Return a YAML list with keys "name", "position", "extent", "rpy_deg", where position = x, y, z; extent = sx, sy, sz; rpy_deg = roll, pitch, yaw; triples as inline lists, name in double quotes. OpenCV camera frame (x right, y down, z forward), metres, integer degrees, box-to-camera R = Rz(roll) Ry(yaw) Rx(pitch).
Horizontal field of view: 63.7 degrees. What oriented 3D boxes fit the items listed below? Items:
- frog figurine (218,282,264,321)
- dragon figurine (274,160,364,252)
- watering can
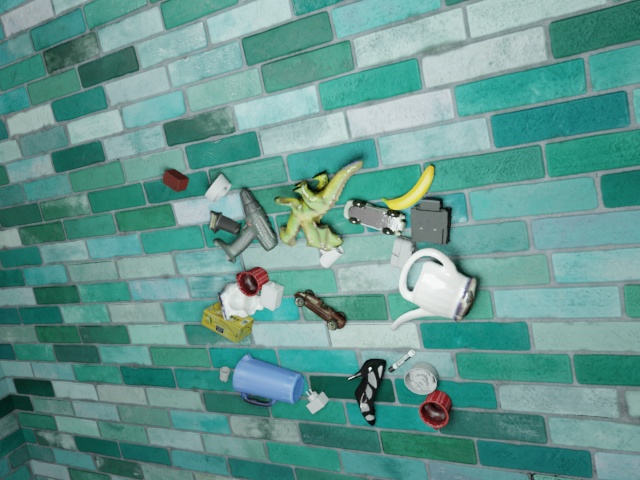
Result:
- name: "frog figurine"
  position: [-0.286, 0.218, 1.897]
  extent: [0.160, 0.122, 0.137]
  rpy_deg: [-12, 90, -7]
- name: "dragon figurine"
  position: [0.005, -0.083, 1.650]
  extent: [0.407, 0.124, 0.241]
  rpy_deg: [-18, 101, 35]
- name: "watering can"
  position: [0.339, 0.179, 1.554]
  extent: [0.225, 0.106, 0.340]
  rpy_deg: [22, 126, 18]
